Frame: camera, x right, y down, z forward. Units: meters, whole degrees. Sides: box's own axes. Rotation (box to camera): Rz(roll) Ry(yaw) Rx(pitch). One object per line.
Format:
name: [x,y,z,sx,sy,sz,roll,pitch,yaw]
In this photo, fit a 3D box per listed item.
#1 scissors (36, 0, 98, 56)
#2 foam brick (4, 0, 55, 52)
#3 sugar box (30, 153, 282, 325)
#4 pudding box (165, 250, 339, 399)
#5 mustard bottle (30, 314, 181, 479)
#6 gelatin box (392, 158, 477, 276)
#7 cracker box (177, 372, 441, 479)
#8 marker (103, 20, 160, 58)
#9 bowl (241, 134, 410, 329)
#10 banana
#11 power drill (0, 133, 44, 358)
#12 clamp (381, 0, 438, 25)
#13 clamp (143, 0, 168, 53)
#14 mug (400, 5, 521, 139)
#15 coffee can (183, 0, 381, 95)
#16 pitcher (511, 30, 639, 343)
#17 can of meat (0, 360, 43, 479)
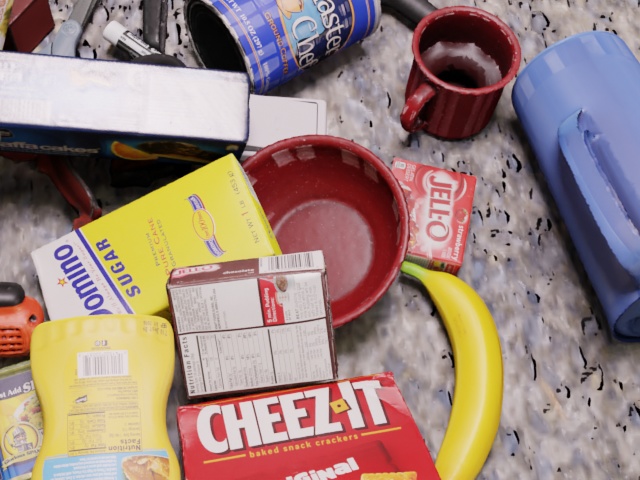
scissors: [-0.208,-0.166,0.936,0.096,0.016,0.201,35,70,8]
foam brick: [-0.283,-0.205,0.938,0.078,0.051,0.053,31,67,12]
sugar box: [-0.123,0.015,0.805,0.176,0.048,0.093,-26,68,3]
pudding box: [-0.047,0.061,0.760,0.113,0.090,0.039,-6,20,1]
mustard bottle: [-0.140,0.147,0.700,0.096,0.058,0.191,-2,67,-11]
gelatin box: [0.087,-0.020,0.886,0.073,0.030,0.089,14,62,2]
cracker box: [0.000,0.185,0.694,0.164,0.072,0.214,-8,34,-10]
marker: [-0.136,-0.151,0.933,0.121,0.020,0.020,35,64,4]
bowl: [-0.005,0.001,0.836,0.162,0.055,0.162,-4,71,13]
banana: [0.108,0.104,0.821,0.070,0.037,0.198,-11,61,9]
power drill: [-0.293,0.006,0.756,0.184,0.188,0.057,-2,28,-12]
clamp: [0.063,-0.239,0.998,0.171,0.039,0.120,4,55,1]
clamp: [-0.147,-0.270,0.994,0.164,0.036,0.210,-42,70,-16]
mug: [0.111,-0.134,0.920,0.093,0.081,0.117,39,65,15]
coffee can: [-0.032,-0.194,0.927,0.140,0.103,0.103,-32,69,-20]
pitcher: [0.243,-0.051,0.857,0.145,0.149,0.243,-15,61,-11]
can of meat: [-0.189,0.131,0.764,0.102,0.057,0.084,-16,67,-13]
